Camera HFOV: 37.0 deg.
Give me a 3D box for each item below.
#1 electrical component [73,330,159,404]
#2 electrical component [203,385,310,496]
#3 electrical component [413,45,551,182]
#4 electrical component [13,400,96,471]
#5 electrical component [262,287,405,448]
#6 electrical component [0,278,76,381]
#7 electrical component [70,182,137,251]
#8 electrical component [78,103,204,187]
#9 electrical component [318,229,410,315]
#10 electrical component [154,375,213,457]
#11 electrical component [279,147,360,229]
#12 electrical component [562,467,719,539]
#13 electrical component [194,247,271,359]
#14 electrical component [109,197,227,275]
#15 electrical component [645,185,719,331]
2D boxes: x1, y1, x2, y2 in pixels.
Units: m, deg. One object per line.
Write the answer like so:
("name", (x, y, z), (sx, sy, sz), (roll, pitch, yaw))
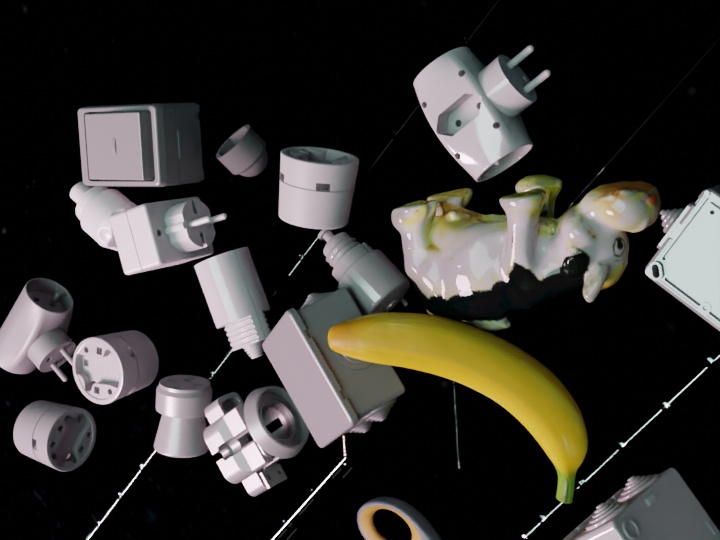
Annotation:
("electrical component", (-0.199, 0.078, 0.883), (0.055, 0.047, 0.055), (6, 101, 30))
("electrical component", (-0.075, 0.123, 0.812), (0.057, 0.058, 0.078), (-37, 78, 33))
("electrical component", (0.085, -0.110, 0.685), (0.079, 0.043, 0.077), (-38, 78, 30))
("electrical component", (-0.265, 0.141, 0.930), (0.047, 0.055, 0.055), (10, 103, 33))
("electrical component", (-0.019, 0.068, 0.753), (0.099, 0.048, 0.099), (59, 156, 9))
("electrical component", (-0.272, 0.061, 0.925), (0.079, 0.044, 0.077), (45, 117, 16))
("electrical component", (-0.209, -0.048, 0.871), (0.062, 0.043, 0.043), (38, 115, 22))
("electrical component", (-0.177, -0.097, 0.833), (0.096, 0.061, 0.061), (3, 100, 30))
("electrical component", (0.000, 0.000, 0.756), (0.078, 0.040, 0.040), (47, 118, 17))
("electrical component", (-0.141, 0.116, 0.856), (0.045, 0.045, 0.055), (11, 103, 29))
("electrical component", (-0.030, -0.058, 0.757), (0.055, 0.055, 0.047), (17, 110, 28))
("electrical component", (0.179, 0.177, 0.646), (0.099, 0.100, 0.048), (56, 133, 11))
("electrical component", (-0.091, 0.028, 0.813), (0.043, 0.043, 0.081), (-22, 87, 32))
("electrical component", (-0.136, -0.031, 0.817), (0.077, 0.066, 0.047), (-15, 90, 32))
("electrical component", (0.214, -0.006, 0.615), (0.096, 0.061, 0.061), (40, 116, 19))
